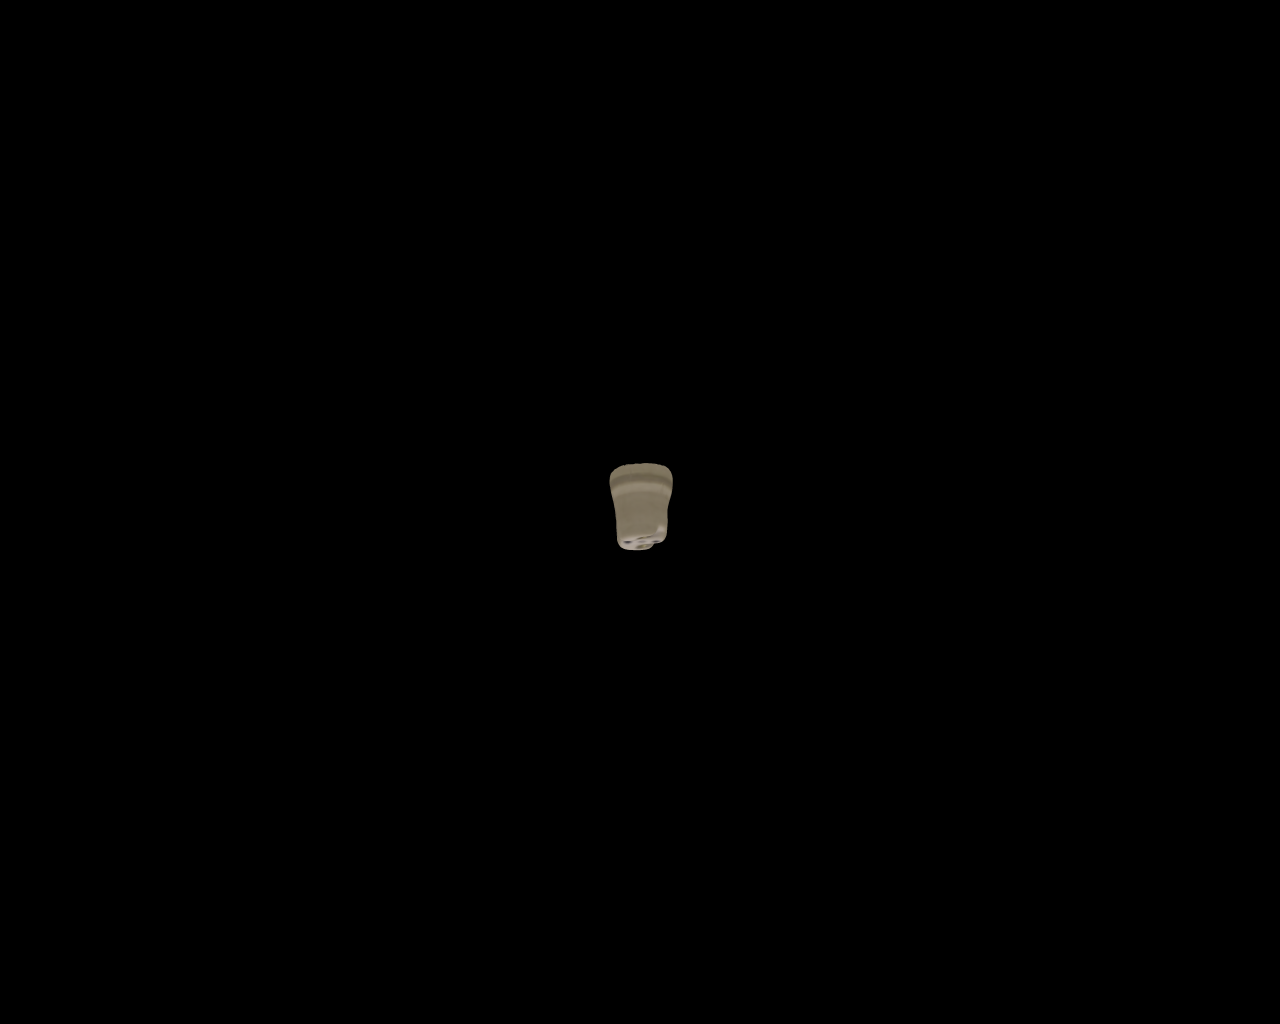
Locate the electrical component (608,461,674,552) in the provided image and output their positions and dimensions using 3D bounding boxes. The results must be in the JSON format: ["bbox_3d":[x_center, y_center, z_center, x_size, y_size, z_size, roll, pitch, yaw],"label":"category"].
[{"bbox_3d":[0.001,-0.003,0.650,0.040,0.046,0.040,0,-19,0],"label":"electrical component"}]
